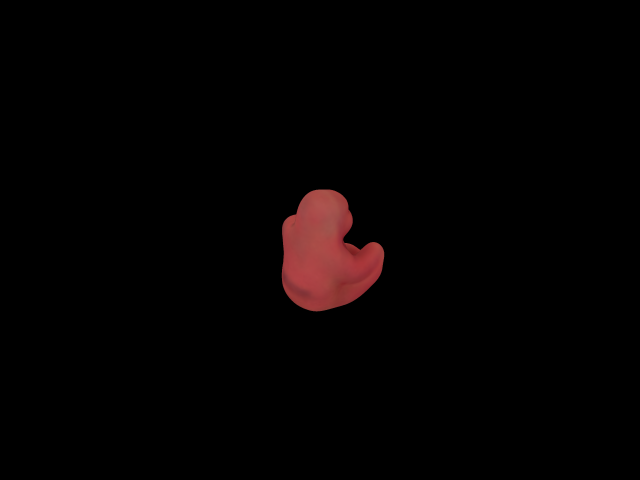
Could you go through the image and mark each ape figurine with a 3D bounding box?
[{"bbox_3d":[0.004,0.001,0.400,0.077,0.092,0.076,39,63,25],"label":"ape figurine"}]
